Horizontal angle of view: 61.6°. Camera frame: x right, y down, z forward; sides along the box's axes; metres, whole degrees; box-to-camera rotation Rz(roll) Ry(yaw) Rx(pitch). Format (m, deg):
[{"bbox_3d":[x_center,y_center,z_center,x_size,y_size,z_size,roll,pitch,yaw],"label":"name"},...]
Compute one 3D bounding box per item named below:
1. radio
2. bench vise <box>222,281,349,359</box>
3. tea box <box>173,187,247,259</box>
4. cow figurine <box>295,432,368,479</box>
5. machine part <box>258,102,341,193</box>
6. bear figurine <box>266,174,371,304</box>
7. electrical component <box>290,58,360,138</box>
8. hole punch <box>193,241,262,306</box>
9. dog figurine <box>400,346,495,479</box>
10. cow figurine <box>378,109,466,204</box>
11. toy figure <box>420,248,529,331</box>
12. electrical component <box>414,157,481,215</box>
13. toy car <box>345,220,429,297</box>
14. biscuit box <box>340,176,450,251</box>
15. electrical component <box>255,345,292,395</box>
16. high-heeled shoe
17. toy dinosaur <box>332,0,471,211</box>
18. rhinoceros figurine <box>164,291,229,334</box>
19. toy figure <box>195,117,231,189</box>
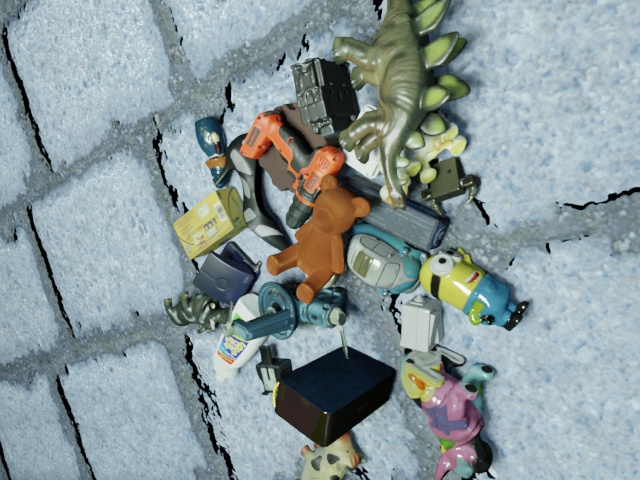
[{"bbox_3d":[0.029,0.280,1.003,0.131,0.229,0.073,22,109,32],"label":"radio"},{"bbox_3d":[-0.069,0.150,1.044,0.224,0.240,0.128,24,119,45],"label":"bench vise"},{"bbox_3d":[-0.243,-0.036,1.207,0.170,0.068,0.098,-29,84,36],"label":"tea box"},{"bbox_3d":[0.021,0.486,1.147,0.127,0.085,0.194,30,114,31],"label":"cow figurine"},{"bbox_3d":[-0.045,-0.177,1.048,0.180,0.056,0.179,10,108,32],"label":"machine part"},{"bbox_3d":[0.000,-0.005,0.934,0.120,0.132,0.195,41,138,18],"label":"bear figurine"},{"bbox_3d":[0.014,-0.249,0.954,0.058,0.115,0.134,-10,96,39],"label":"electrical component"},{"bbox_3d":[-0.210,0.081,1.204,0.116,0.092,0.142,43,118,14],"label":"hole punch"},{"bbox_3d":[0.221,0.319,0.959,0.192,0.108,0.219,18,114,29],"label":"dog figurine"},{"bbox_3d":[0.153,-0.141,0.895,0.167,0.068,0.098,-44,48,17],"label":"cow figurine"},{"bbox_3d":[0.250,0.087,0.898,0.180,0.082,0.089,36,117,19],"label":"toy figure"},{"bbox_3d":[0.215,-0.091,0.902,0.102,0.045,0.078,-25,59,33],"label":"electrical component"},{"bbox_3d":[0.105,0.033,0.969,0.162,0.103,0.109,34,117,21],"label":"toy car"},{"bbox_3d":[0.126,-0.050,0.958,0.203,0.059,0.062,29,112,26],"label":"biscuit box"},{"bbox_3d":[-0.105,0.287,1.204,0.075,0.048,0.119,-11,94,35],"label":"electrical component"},{"bbox_3d":[-0.112,-0.100,1.115,0.249,0.086,0.145,45,101,3],"label":"high-heeled shoe"},{"bbox_3d":[0.127,-0.279,0.840,0.199,0.105,0.471,-6,84,26],"label":"toy dinosaur"},{"bbox_3d":[-0.294,0.173,1.289,0.190,0.073,0.112,-7,96,35],"label":"rhinoceros figurine"},{"bbox_3d":[-0.228,-0.188,1.167,0.058,0.064,0.154,-17,98,-2],"label":"toy figure"}]
